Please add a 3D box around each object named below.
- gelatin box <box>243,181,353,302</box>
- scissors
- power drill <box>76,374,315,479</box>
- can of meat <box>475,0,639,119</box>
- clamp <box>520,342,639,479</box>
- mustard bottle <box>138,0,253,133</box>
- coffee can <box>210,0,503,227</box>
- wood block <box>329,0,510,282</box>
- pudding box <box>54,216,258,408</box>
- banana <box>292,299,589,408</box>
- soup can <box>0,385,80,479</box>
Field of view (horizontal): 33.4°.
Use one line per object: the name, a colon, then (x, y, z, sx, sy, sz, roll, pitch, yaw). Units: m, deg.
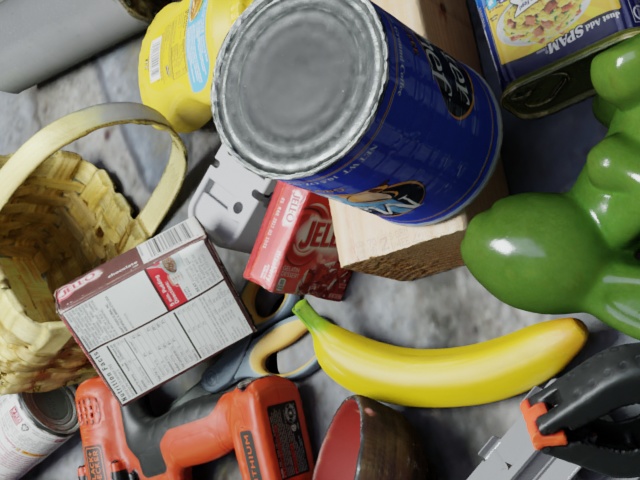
gelatin box: (-0.005, 0.001, 0.721, 0.030, 0.089, 0.073, 26, 97, 33)
scissors: (-0.075, 0.083, 0.800, 0.202, 0.016, 0.096, -22, 70, 29)
power drill: (-0.093, 0.178, 0.766, 0.188, 0.057, 0.184, -15, 85, 30)
can of meat: (0.152, -0.135, 0.658, 0.102, 0.057, 0.084, -23, 68, 28)
clamp: (0.193, 0.091, 0.545, 0.171, 0.039, 0.120, -14, 115, 9)
mustard bottle: (-0.072, -0.140, 0.760, 0.192, 0.058, 0.096, -12, 74, 61)
coffee can: (0.024, -0.068, 0.572, 0.103, 0.140, 0.103, -6, 78, 31)
wood block: (0.054, -0.086, 0.695, 0.090, 0.090, 0.206, -18, 72, 29)
pudding box: (-0.112, 0.050, 0.739, 0.113, 0.090, 0.039, -28, 29, -4)
banana: (0.073, 0.077, 0.676, 0.198, 0.069, 0.037, 1, 38, 28)
soup can: (-0.250, 0.157, 0.873, 0.102, 0.068, 0.068, -40, 63, 22)
